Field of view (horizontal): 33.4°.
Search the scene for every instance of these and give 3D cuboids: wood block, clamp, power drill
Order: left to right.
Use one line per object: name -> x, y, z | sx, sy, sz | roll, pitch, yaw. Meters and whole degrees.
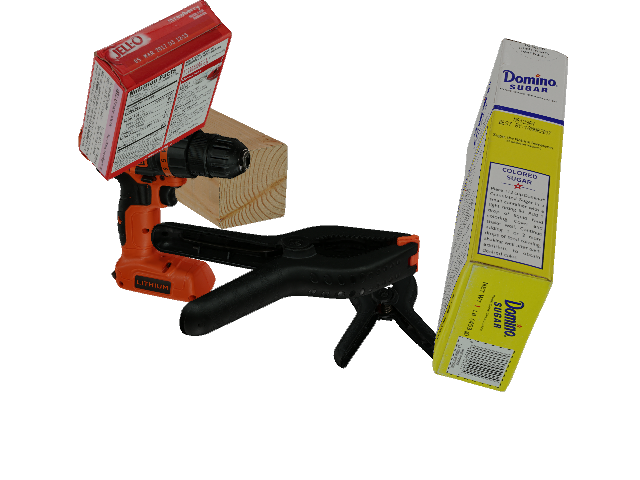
power drill -> -0.152, -0.032, 1.087 | 0.185, 0.188, 0.057 | 11, 30, 22
wood block -> -0.133, -0.094, 1.278 | 0.090, 0.090, 0.206 | -13, 27, -33
clamp -> -0.027, 0.014, 0.827 | 0.209, 0.036, 0.165 | -8, 26, -21
clamp -> 0.082, 0.076, 1.193 | 0.120, 0.171, 0.039 | 7, -42, 1

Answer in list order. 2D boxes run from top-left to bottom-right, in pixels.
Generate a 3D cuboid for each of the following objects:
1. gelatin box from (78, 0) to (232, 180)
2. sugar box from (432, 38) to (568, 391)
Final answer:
gelatin box -> -0.091, -0.081, 0.581 | 0.073, 0.030, 0.089 | -35, -15, -31
sugar box -> 0.099, -0.018, 0.571 | 0.048, 0.176, 0.093 | 15, -41, 4
